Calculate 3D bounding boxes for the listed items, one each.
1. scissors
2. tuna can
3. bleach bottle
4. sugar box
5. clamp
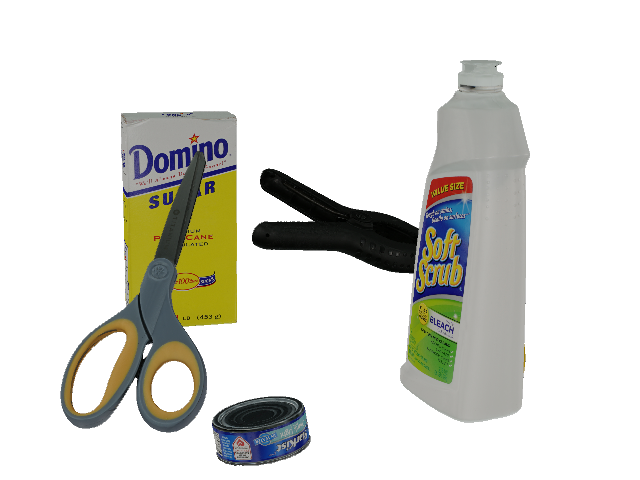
[{"bbox_3d":[-0.088,0.036,0.672,0.096,0.201,0.016,23,-25,15],"label":"scissors"},{"bbox_3d":[-0.053,0.169,0.956,0.086,0.034,0.086,-9,10,1],"label":"tuna can"},{"bbox_3d":[0.106,-0.003,0.768,0.068,0.251,0.103,-7,16,-24],"label":"bleach bottle"},{"bbox_3d":[-0.117,-0.017,0.888,0.093,0.176,0.048,-3,16,-15],"label":"sugar box"},{"bbox_3d":[0.029,-0.006,1.041,0.210,0.036,0.164,19,23,-1],"label":"clamp"}]
